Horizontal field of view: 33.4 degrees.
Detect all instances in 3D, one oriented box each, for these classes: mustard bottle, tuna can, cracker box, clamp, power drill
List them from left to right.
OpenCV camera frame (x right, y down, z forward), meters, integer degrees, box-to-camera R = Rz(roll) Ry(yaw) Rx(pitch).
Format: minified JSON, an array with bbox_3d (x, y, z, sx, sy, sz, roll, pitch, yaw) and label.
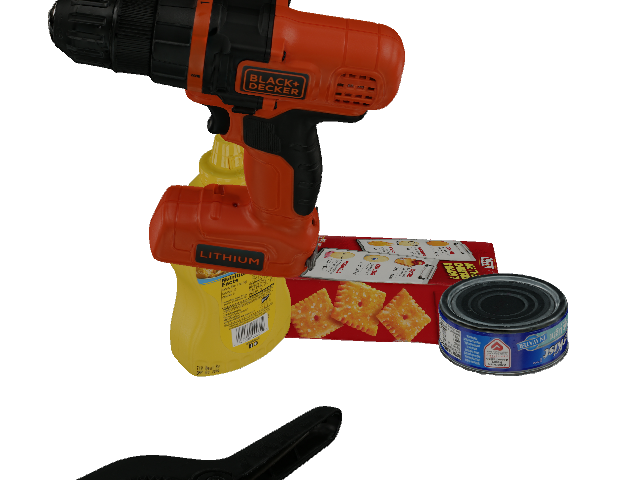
[{"bbox_3d":[-0.058,-0.058,0.605,0.184,0.057,0.188,9,-38,-4],"label":"power drill"},{"bbox_3d":[-0.054,0.139,0.574,0.209,0.036,0.165,0,19,-13],"label":"clamp"},{"bbox_3d":[-0.065,0.006,0.772,0.096,0.192,0.058,-23,45,-29],"label":"mustard bottle"},{"bbox_3d":[0.073,0.050,1.102,0.214,0.072,0.164,3,16,6],"label":"cracker box"},{"bbox_3d":[0.121,0.054,0.707,0.086,0.034,0.086,-4,23,1],"label":"tuna can"}]
